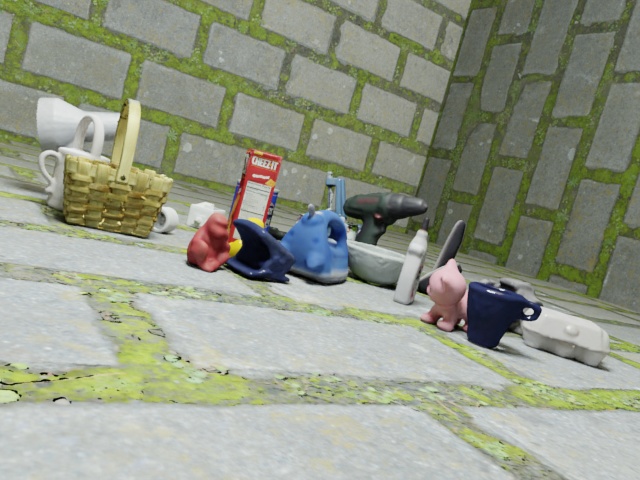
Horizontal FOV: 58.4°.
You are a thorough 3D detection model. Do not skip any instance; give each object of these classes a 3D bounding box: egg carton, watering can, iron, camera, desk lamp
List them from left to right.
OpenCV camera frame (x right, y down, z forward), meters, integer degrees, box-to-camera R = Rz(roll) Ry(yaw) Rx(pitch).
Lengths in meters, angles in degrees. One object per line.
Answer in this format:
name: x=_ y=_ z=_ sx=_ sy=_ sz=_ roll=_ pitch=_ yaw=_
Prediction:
desk lamp: x=-0.510 y=-0.184 z=1.228 sx=0.204 sy=0.213 sz=0.117 roll=14 pitch=6 yaw=-16
watering can: x=-0.463 y=-0.152 z=1.139 sx=0.100 sy=0.194 sz=0.173 roll=17 pitch=6 yaw=21
iron: x=0.011 y=0.004 z=1.152 sx=0.118 sy=0.141 sz=0.259 roll=18 pitch=6 yaw=22
camera: x=0.350 y=0.120 z=1.137 sx=0.137 sy=0.101 sz=0.142 roll=12 pitch=7 yaw=-33
egg carton: x=0.438 y=0.171 z=1.032 sx=0.150 sy=0.069 sz=0.107 roll=17 pitch=6 yaw=13

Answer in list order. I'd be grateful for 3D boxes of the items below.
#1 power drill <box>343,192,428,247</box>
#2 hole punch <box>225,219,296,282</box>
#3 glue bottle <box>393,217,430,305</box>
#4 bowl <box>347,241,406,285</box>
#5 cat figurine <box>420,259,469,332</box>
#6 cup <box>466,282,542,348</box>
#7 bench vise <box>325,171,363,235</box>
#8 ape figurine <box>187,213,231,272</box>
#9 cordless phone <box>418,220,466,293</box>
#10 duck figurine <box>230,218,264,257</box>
power drill: x=0.140 y=-0.018 z=1.376 sx=0.228 sy=0.208 sz=0.076 roll=20 pitch=8 yaw=41
hole punch: x=-0.100 y=0.016 z=0.990 sx=0.101 sy=0.091 sz=0.108 roll=10 pitch=7 yaw=-41
glue bottle: x=0.186 y=0.039 z=1.122 sx=0.037 sy=0.173 sz=0.078 roll=17 pitch=6 yaw=15
bowl: x=0.124 y=0.058 z=1.274 sx=0.167 sy=0.075 sz=0.167 roll=15 pitch=6 yaw=-1
cat figurine: x=0.227 y=0.093 z=0.978 sx=0.128 sy=0.118 sz=0.067 roll=10 pitch=7 yaw=-40
cup: x=0.285 y=0.127 z=0.918 sx=0.117 sy=0.095 sz=0.092 roll=17 pitch=6 yaw=21
bench vise: x=0.054 y=-0.067 z=1.570 sx=0.207 sy=0.220 sz=0.121 roll=16 pitch=6 yaw=5
ape figurine: x=-0.177 y=0.000 z=0.935 sx=0.078 sy=0.092 sz=0.075 roll=10 pitch=8 yaw=-43
cordless phone: x=0.294 y=0.039 z=1.348 sx=0.094 sy=0.185 sz=0.148 roll=17 pitch=6 yaw=15
duck figurine: x=-0.135 y=0.000 z=1.086 sx=0.077 sy=0.086 sz=0.105 roll=17 pitch=6 yaw=15
